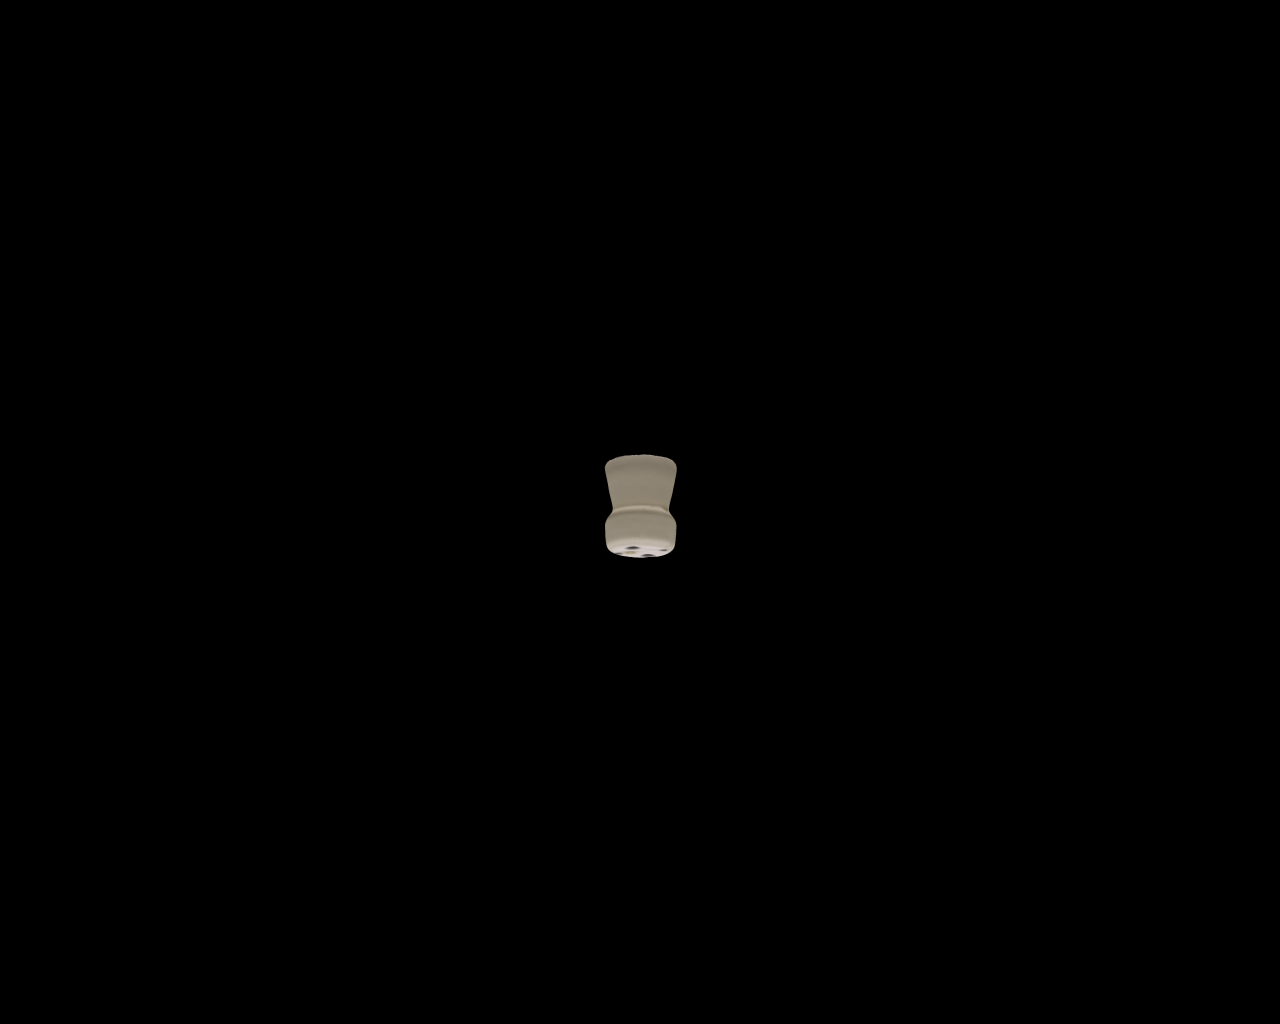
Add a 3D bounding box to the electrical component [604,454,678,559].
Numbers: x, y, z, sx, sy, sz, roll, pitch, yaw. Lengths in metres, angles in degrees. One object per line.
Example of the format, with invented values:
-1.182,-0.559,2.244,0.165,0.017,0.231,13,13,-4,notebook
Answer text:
0.001,-0.003,0.650,0.045,0.055,0.045,0,-14,0,electrical component
